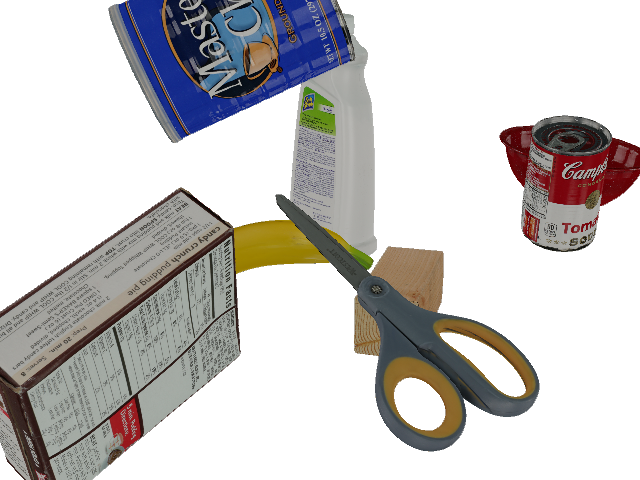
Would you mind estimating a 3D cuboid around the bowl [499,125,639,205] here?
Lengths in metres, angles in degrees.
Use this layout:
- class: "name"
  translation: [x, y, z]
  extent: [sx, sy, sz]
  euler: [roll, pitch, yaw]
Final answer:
- class: "bowl"
  translation: [0.268, -0.076, 1.145]
  extent: [0.162, 0.055, 0.162]
  euler: [6, 21, -2]

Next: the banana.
- class: "banana"
  translation: [-0.057, 0.017, 0.894]
  extent: [0.198, 0.069, 0.037]
  euler: [-10, 34, 30]

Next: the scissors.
- class: "scissors"
  translation: [0.026, 0.046, 0.599]
  extent: [0.202, 0.016, 0.096]
  euler: [31, 53, 22]

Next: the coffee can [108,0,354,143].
- class: "coffee can"
  translation: [-0.060, -0.142, 0.738]
  extent: [0.140, 0.103, 0.103]
  euler: [-25, 0, 0]

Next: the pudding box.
- class: "pudding box"
  translation: [-0.084, 0.044, 0.444]
  extent: [0.039, 0.090, 0.113]
  euler: [33, 55, 26]

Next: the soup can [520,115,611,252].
- class: "soup can"
  translation: [0.215, -0.050, 0.943]
  extent: [0.068, 0.102, 0.068]
  euler: [0, 33, 0]

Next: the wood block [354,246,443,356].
- class: "wood block"
  translation: [0.118, 0.087, 1.556]
  extent: [0.091, 0.090, 0.205]
  euler: [6, 21, 15]

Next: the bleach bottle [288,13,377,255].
- class: "bleach bottle"
  translation: [0.019, -0.112, 1.136]
  extent: [0.103, 0.251, 0.067]
  euler: [20, 24, 40]
